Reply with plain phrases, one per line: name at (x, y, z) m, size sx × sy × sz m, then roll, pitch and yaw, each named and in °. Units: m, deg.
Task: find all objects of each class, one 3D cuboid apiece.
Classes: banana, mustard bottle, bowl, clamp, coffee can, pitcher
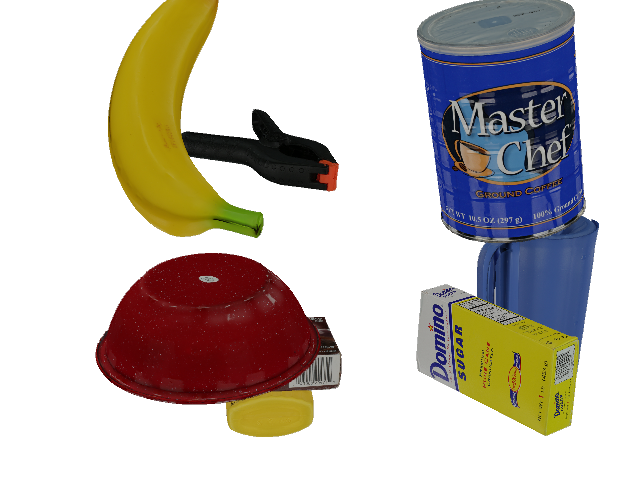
banana at (-0.078, -0.068, 0.563) m, size 0.069 × 0.198 × 0.037 m, roll -4°, pitch -40°, yaw -11°
mustard bottle at (-0.066, 0.148, 1.243) m, size 0.096 × 0.058 × 0.191 m, roll -4°, pitch 30°, yaw -6°
bowl at (-0.080, 0.052, 0.759) m, size 0.162 × 0.055 × 0.162 m, roll 0°, pitch 23°, yaw 0°
clamp at (-0.058, -0.087, 1.068) m, size 0.120 × 0.039 × 0.172 m, roll -24°, pitch 36°, yaw -32°
coffee can at (0.125, -0.084, 0.729) m, size 0.103 × 0.140 × 0.103 m, roll -9°, pitch 27°, yaw 4°
pitcher at (0.284, 0.084, 1.419) m, size 0.149 × 0.243 × 0.145 m, roll 4°, pitch 20°, yaw 11°

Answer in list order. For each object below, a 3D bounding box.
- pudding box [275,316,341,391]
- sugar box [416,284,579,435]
pudding box at (-0.043, 0.102, 0.963) m, size 0.113 × 0.039 × 0.090 m, roll 0°, pitch 18°, yaw -10°
sugar box at (0.170, 0.114, 1.054) m, size 0.048 × 0.093 × 0.176 m, roll -13°, pitch 23°, yaw -39°
